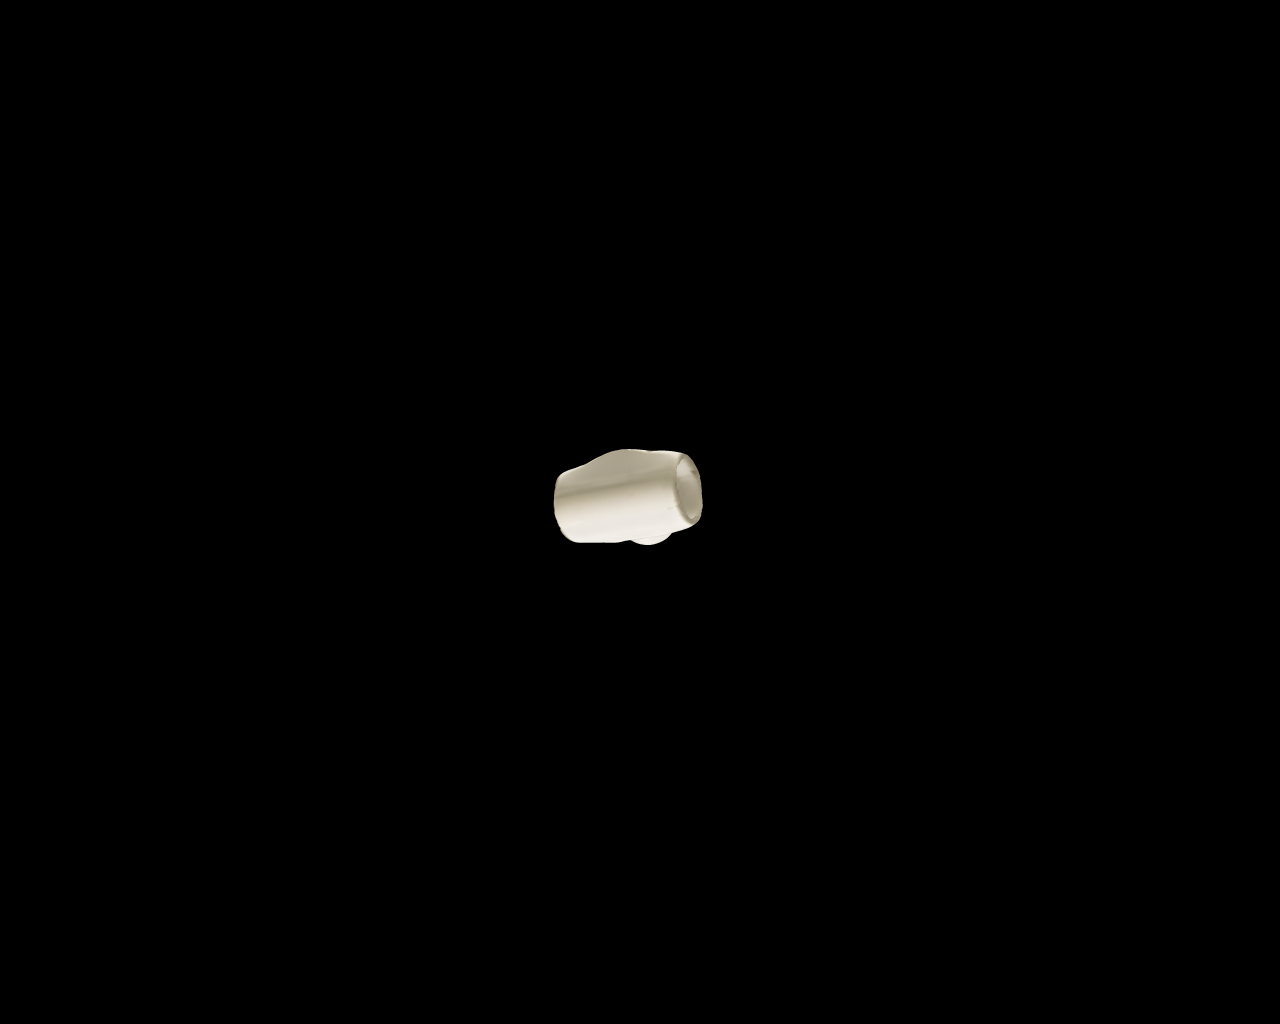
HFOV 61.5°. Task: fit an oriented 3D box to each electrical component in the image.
[{"bbox_3d":[0.001,-0.003,0.650,0.077,0.043,0.079,-9,-23,22],"label":"electrical component"}]
